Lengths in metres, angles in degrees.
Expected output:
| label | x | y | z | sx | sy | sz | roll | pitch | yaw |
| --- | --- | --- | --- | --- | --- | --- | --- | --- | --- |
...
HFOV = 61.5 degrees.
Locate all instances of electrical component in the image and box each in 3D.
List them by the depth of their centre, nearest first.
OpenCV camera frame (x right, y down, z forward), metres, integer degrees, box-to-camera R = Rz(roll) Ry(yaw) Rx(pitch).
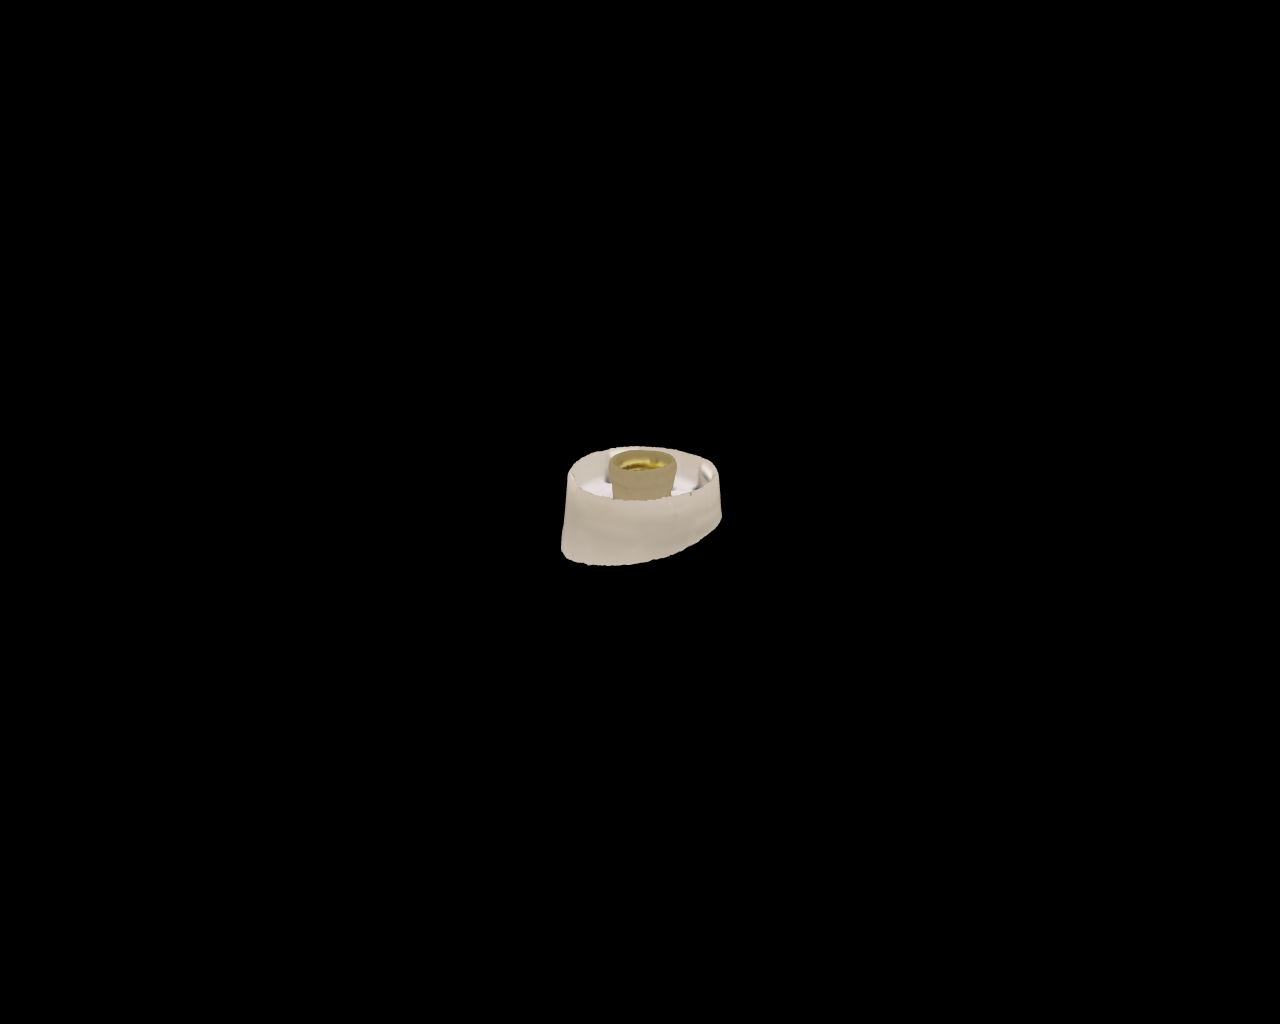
| label | x | y | z | sx | sy | sz | roll | pitch | yaw |
| --- | --- | --- | --- | --- | --- | --- | --- | --- | --- |
| electrical component | 0.001 | -0.003 | 0.650 | 0.099 | 0.064 | 0.099 | 0 | 24 | 0 |
